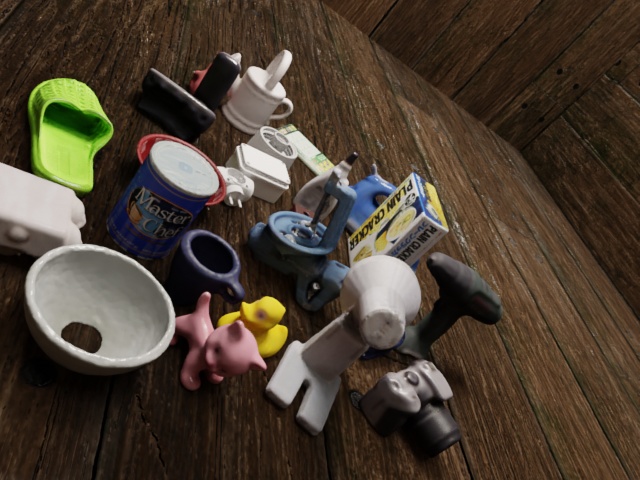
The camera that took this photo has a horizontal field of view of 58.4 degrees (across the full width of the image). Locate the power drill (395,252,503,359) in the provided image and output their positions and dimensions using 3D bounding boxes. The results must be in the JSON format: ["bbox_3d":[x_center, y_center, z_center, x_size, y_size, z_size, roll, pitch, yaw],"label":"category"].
[{"bbox_3d":[0.222,0.128,1.060,0.230,0.208,0.075,23,34,-33],"label":"power drill"}]

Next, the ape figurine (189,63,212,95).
[{"bbox_3d":[-0.238,-0.344,1.239,0.078,0.092,0.076,44,28,1],"label":"ape figurine"}]

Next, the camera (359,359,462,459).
[{"bbox_3d":[0.160,0.268,0.902,0.144,0.100,0.136,0,50,-52],"label":"camera"}]

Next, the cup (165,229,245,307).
[{"bbox_3d":[-0.160,0.057,0.785,0.117,0.094,0.092,48,28,9],"label":"cup"}]

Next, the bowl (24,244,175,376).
[{"bbox_3d":[-0.254,0.089,0.642,0.168,0.074,0.167,32,30,-21],"label":"bowl"}]

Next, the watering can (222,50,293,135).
[{"bbox_3d":[-0.132,-0.338,1.259,0.173,0.193,0.100,16,38,-40],"label":"watering can"}]

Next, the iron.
[{"bbox_3d":[0.161,-0.046,1.292,0.258,0.141,0.119,42,28,-3],"label":"iron"}]

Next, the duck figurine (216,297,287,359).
[{"bbox_3d":[-0.083,0.117,0.812,0.105,0.086,0.077,22,35,-34],"label":"duck figurine"}]

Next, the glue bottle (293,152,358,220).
[{"bbox_3d":[0.022,-0.115,1.173,0.078,0.173,0.037,41,28,-4],"label":"glue bottle"}]

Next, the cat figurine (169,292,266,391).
[{"bbox_3d":[-0.126,0.125,0.711,0.067,0.117,0.127,0,50,-52],"label":"cat figurine"}]

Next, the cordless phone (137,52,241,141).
[{"bbox_3d":[-0.240,-0.293,1.067,0.148,0.184,0.094,34,29,-17],"label":"cordless phone"}]

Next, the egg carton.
[{"bbox_3d":[-0.356,-0.028,0.676,0.151,0.069,0.107,23,34,-33],"label":"egg carton"}]

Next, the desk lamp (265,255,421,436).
[{"bbox_3d":[0.049,0.137,0.819,0.118,0.213,0.203,40,28,-5],"label":"desk lamp"}]

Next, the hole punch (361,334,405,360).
[{"bbox_3d":[0.106,0.146,1.011,0.109,0.091,0.101,-3,52,-54],"label":"hole punch"}]

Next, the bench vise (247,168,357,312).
[{"bbox_3d":[0.010,-0.003,0.954,0.208,0.219,0.121,35,29,-16],"label":"bench vise"}]
